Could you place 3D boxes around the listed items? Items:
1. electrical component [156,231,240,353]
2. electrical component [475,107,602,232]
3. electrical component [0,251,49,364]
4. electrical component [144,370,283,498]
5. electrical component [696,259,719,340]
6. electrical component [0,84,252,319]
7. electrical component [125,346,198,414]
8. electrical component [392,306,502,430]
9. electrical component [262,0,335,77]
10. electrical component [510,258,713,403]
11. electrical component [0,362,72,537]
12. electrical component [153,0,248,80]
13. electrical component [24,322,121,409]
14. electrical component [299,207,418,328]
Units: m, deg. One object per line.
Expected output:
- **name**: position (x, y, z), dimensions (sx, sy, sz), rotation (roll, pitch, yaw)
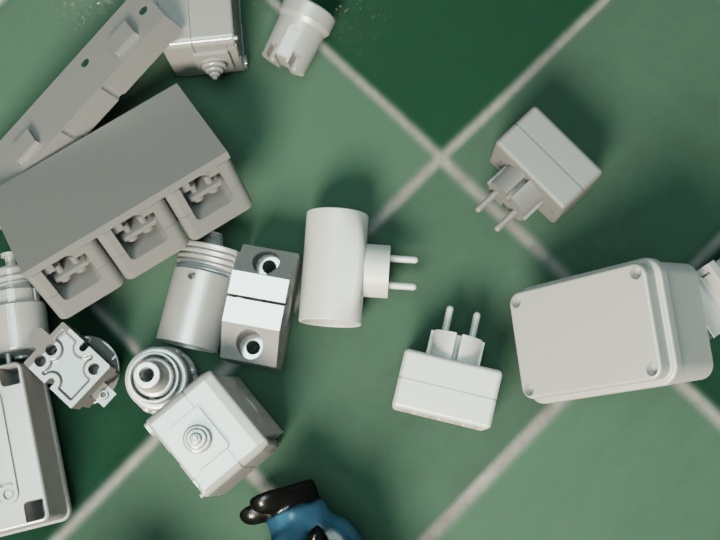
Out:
- **electrical component**: position (-0.109, 0.013, 0.740), dimensions (0.043, 0.043, 0.081), rotation (12, 80, 3)
- **electrical component**: position (0.115, -0.060, 0.746), dimensions (0.077, 0.047, 0.065), rotation (-43, 82, -6)
- **electrical component**: position (-0.237, 0.026, 0.742), dimensions (0.040, 0.040, 0.078), rotation (-10, 80, -1)
- **electrical component**: position (-0.092, 0.104, 0.697), dimensions (0.061, 0.096, 0.061), rotation (-40, 81, -6)
- **electrical component**: position (0.232, 0.021, 0.719), dimensions (0.064, 0.081, 0.042), rotation (-27, 79, -26)
- **electrical component**: position (-0.160, -0.045, 0.728), dimensions (0.150, 0.061, 0.089), rotation (-32, 50, -7)
- **electrical component**: position (-0.137, 0.072, 0.721), dimensions (0.048, 0.062, 0.048), rotation (0, 80, 1)
- **electrical component**: position (0.062, 0.063, 0.726), dimensions (0.066, 0.047, 0.076), rotation (13, 81, 4)
- **electrical component**: position (-0.045, -0.168, 0.774), dimensions (0.040, 0.040, 0.046), rotation (26, 87, 6)
- **electrical component**: position (0.158, 0.041, 0.691), dimensions (0.057, 0.113, 0.078), rotation (2, 76, -42)
- **electrical component**: position (-0.260, 0.126, 0.717), dimensions (0.109, 0.056, 0.108), rotation (-14, 80, -1)
- **electrical component**: position (-0.116, -0.180, 0.765), dimensions (0.061, 0.061, 0.096), rotation (-6, 80, 0)
- **electrical component**: position (-0.190, 0.066, 0.726), dimensions (0.066, 0.055, 0.048), rotation (41, 83, 8)
- **electrical component**: position (0.000, 0.000, 0.740), dimensions (0.079, 0.043, 0.077), rotation (4, 80, 2)
